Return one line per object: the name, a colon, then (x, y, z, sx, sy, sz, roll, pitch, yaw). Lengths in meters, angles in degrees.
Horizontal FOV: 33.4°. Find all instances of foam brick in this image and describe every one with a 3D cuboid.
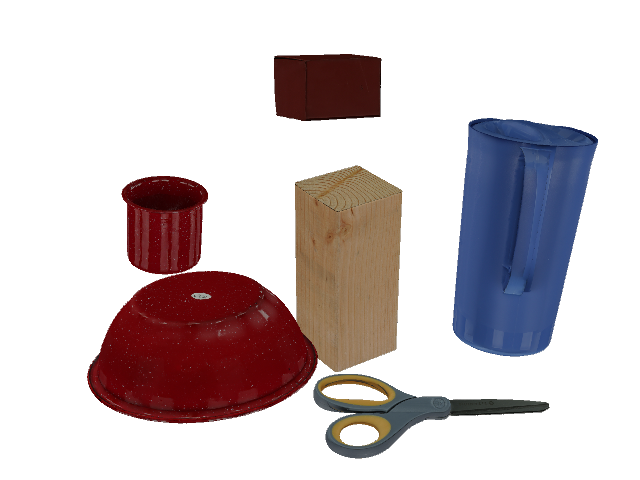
foam brick: (0.006, -0.130, 0.904, 0.078, 0.051, 0.053, -7, 16, -31)

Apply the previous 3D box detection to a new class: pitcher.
pitcher: (0.208, -0.002, 1.129, 0.148, 0.243, 0.145, -9, 22, -39)

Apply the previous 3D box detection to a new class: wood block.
wood block: (0.030, 0.032, 1.220, 0.090, 0.206, 0.090, -17, 32, -29)

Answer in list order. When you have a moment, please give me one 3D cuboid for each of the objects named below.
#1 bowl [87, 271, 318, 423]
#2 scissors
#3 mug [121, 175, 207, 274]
bowl: (-0.083, 0.063, 0.742, 0.162, 0.055, 0.162, -2, 21, 1)
scissors: (0.090, 0.154, 0.899, 0.202, 0.016, 0.096, 9, 39, 8)
mug: (-0.179, -0.020, 1.179, 0.093, 0.081, 0.117, -16, 34, -35)
